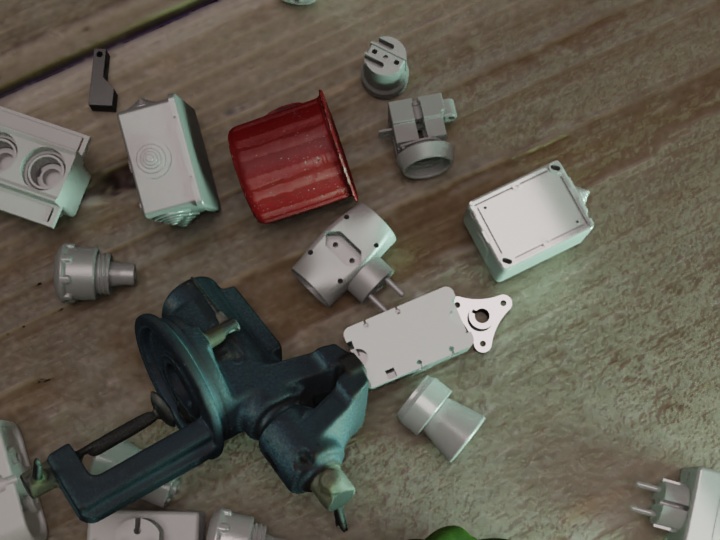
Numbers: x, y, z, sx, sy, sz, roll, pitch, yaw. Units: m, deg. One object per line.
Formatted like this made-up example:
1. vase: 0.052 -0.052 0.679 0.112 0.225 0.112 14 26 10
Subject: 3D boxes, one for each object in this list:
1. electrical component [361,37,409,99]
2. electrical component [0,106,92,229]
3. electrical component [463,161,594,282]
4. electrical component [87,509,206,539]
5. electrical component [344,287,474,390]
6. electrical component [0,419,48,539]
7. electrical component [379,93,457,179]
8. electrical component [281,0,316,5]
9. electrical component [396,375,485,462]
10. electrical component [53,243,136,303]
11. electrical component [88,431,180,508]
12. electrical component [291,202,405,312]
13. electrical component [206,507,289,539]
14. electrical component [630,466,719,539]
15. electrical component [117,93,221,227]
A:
1. electrical component: 0.021 -0.168 0.890 0.040 0.046 0.040 0 78 0
2. electrical component: -0.284 -0.086 0.865 0.121 0.063 0.078 19 79 4
3. electrical component: 0.138 -0.039 0.855 0.096 0.061 0.061 -26 79 -5
4. electrical component: -0.162 0.202 0.797 0.083 0.075 0.047 1 78 0
5. electrical component: 0.038 0.055 0.836 0.089 0.055 0.050 -23 81 -1
6. electrical component: -0.283 0.169 0.816 0.059 0.053 0.095 -19 79 -4
7. electrical component: 0.050 -0.108 0.878 0.066 0.048 0.055 -11 71 -2
8. electrical component: -0.051 -0.259 0.913 0.044 0.044 0.065 7 83 2
9. electrical component: 0.062 0.114 0.831 0.055 0.045 0.045 38 81 8
10. electrical component: -0.211 0.003 0.857 0.062 0.048 0.048 1 78 -6
11. electrical component: -0.171 0.156 0.825 0.065 0.044 0.044 22 79 0
12. electrical component: 0.000 0.000 0.856 0.079 0.043 0.077 44 81 9
13. electrical component: -0.086 0.207 0.813 0.062 0.048 0.048 11 78 -5
14. electrical component: 0.244 0.181 0.814 0.077 0.047 0.065 15 78 3
15. electrical component: -0.150 -0.084 0.846 0.048 0.100 0.099 -15 90 1
